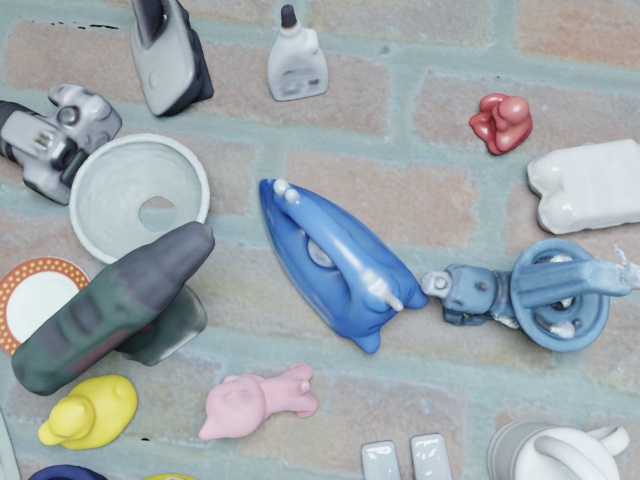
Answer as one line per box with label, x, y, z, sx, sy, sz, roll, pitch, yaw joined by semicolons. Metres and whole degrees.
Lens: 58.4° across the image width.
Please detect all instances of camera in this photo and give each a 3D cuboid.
camera;-0.348;-0.138;0.713;0.136;0.101;0.143;26;79;7

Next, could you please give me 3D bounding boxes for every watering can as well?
watering can;0.232;0.240;0.561;0.101;0.194;0.173;35;80;9

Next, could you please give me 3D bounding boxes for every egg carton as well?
egg carton;0.331;-0.065;0.696;0.150;0.069;0.107;-10;76;-1

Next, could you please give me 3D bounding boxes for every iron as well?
iron;0.006;0.002;0.651;0.119;0.141;0.258;-42;79;-8

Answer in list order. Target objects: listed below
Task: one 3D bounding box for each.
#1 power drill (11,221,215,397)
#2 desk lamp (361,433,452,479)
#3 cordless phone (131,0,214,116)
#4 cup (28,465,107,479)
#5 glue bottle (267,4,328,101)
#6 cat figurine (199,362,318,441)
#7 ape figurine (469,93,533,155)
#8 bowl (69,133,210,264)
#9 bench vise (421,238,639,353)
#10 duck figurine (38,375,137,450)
power drill;-0.190;0.075;0.603;0.230;0.208;0.075;-37;78;-7
desk lamp;0.100;0.303;0.540;0.118;0.213;0.203;-9;76;-1
cordless phone;-0.200;-0.251;0.693;0.094;0.185;0.147;-21;77;-3
cup;-0.257;0.295;0.611;0.091;0.095;0.117;-24;77;-4
glue bottle;-0.030;-0.226;0.689;0.078;0.173;0.037;-9;76;0
cat figurine;-0.068;0.175;0.623;0.128;0.118;0.067;-15;76;-2
ape figurine;0.230;-0.150;0.707;0.076;0.092;0.078;8;77;3
bowl;-0.210;-0.040;0.700;0.167;0.075;0.167;0;77;1
bench vise;0.219;0.062;0.591;0.207;0.220;0.121;-12;76;-1
duck figurine;-0.262;0.194;0.640;0.104;0.086;0.077;-33;78;-6
